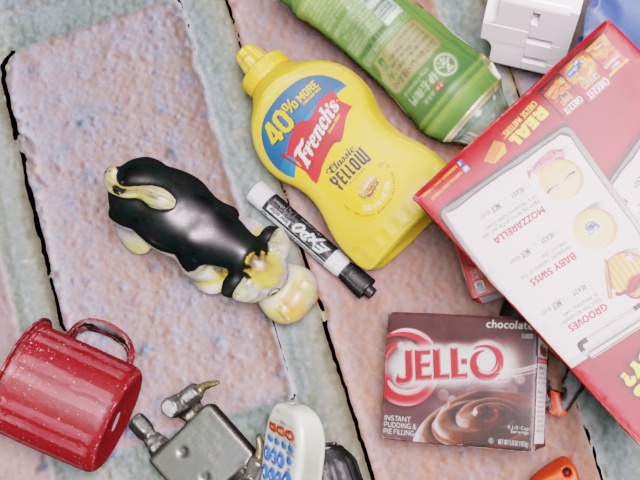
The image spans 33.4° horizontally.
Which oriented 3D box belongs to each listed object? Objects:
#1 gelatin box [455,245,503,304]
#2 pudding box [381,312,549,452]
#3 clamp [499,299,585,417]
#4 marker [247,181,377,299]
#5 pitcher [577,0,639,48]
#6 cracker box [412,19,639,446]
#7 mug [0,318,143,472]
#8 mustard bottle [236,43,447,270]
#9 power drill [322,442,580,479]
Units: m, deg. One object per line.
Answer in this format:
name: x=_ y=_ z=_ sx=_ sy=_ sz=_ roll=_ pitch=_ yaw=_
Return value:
gelatin box: x=0.138 y=-0.004 z=0.743 sx=0.089 sy=0.030 sz=0.073 roll=-18 pitch=72 yaw=12
pudding box: x=0.101 y=0.097 z=0.742 sx=0.114 sy=0.039 sz=0.090 roll=0 pitch=83 yaw=24
clamp: x=0.156 y=0.038 z=0.766 sx=0.120 sy=0.039 sz=0.171 roll=4 pitch=81 yaw=23
marker: x=-0.005 y=0.001 z=0.797 sx=0.121 sy=0.020 sz=0.020 roll=41 pitch=86 yaw=12
pitcher: x=0.308 y=-0.116 z=0.709 sx=0.243 sy=0.144 sz=0.149 roll=48 pitch=115 yaw=23
cracker box: x=0.190 y=-0.002 z=0.669 sx=0.164 sy=0.072 sz=0.214 roll=-43 pitch=82 yaw=7
mug: x=-0.176 y=0.106 z=0.769 sx=0.081 sy=0.093 sz=0.117 roll=23 pitch=46 yaw=4
mustard bottle: x=0.006 y=-0.075 z=0.789 sx=0.096 sy=0.058 sz=0.192 roll=-46 pitch=77 yaw=14
power drill: x=0.092 y=0.210 z=0.731 sx=0.188 sy=0.057 sz=0.184 roll=-18 pitch=82 yaw=5
